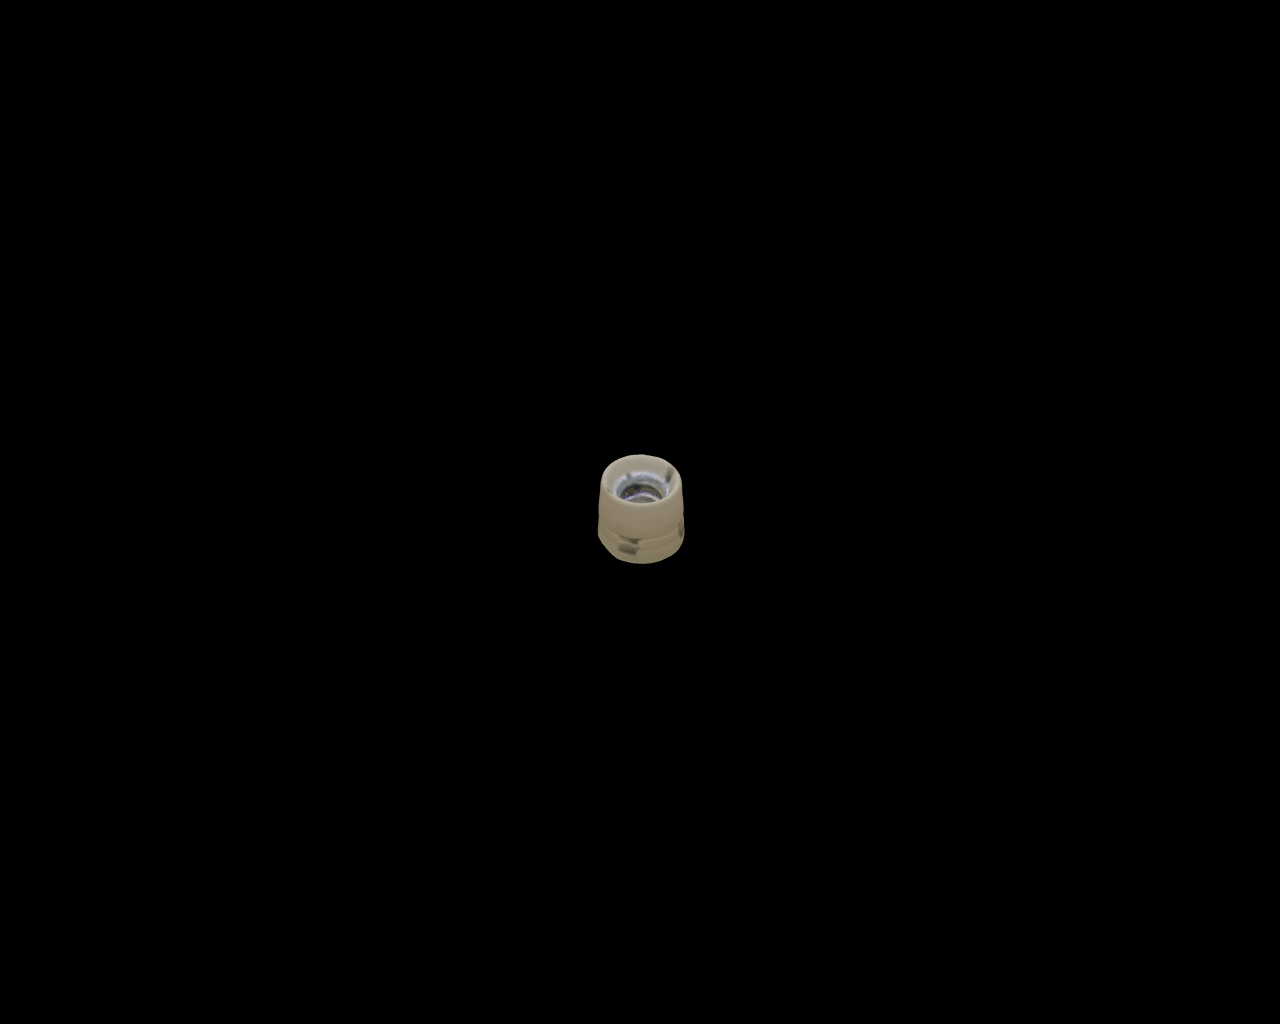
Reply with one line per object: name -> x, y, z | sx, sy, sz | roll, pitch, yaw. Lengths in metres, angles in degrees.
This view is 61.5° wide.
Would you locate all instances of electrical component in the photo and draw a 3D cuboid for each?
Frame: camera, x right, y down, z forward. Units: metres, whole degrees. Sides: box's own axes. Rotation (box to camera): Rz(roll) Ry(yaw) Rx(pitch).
electrical component -> 0.001, -0.003, 0.650 | 0.055, 0.047, 0.055 | 0, 42, 0
